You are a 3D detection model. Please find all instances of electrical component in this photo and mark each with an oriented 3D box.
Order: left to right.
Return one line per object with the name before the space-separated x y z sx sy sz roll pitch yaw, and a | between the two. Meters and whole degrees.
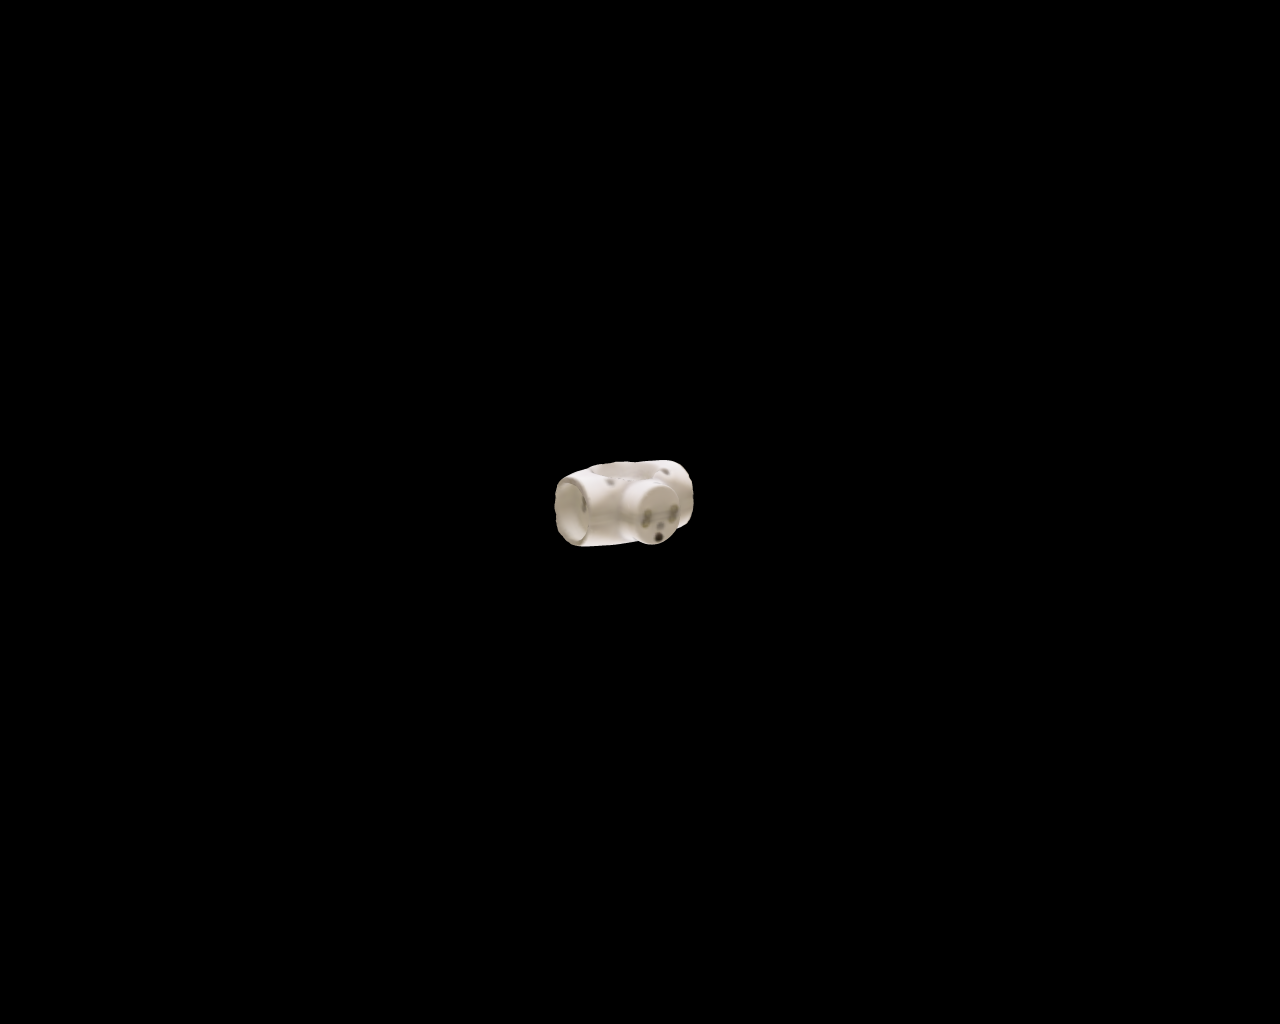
electrical component | 0.001 -0.003 0.650 0.077 0.044 0.079 -10 18 -33
